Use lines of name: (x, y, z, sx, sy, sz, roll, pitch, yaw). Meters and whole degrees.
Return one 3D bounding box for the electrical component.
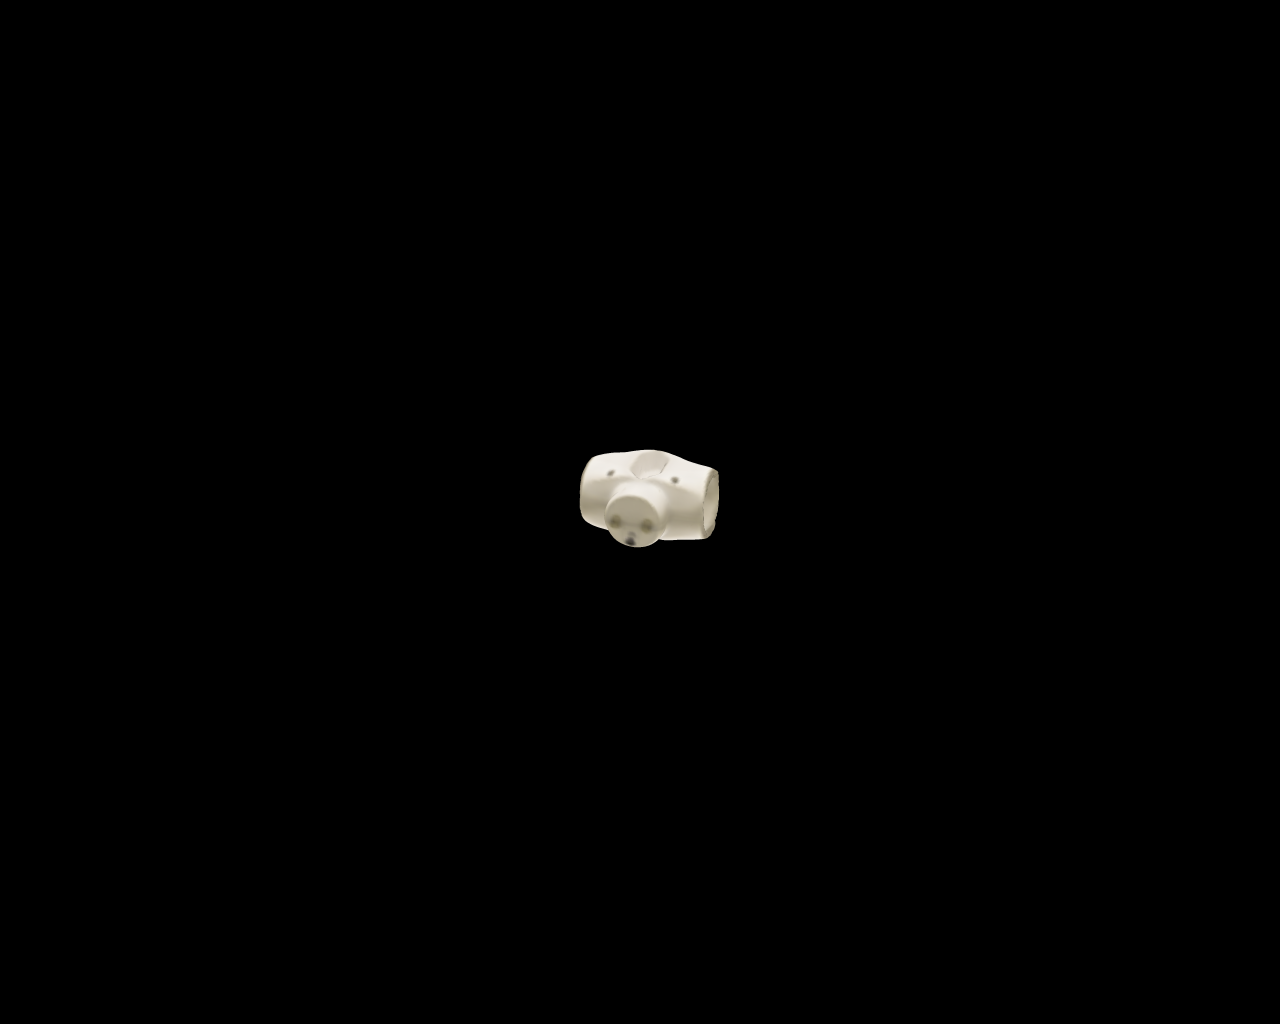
electrical component: (0.001, -0.003, 0.650, 0.077, 0.043, 0.079, 8, 28, 16)
